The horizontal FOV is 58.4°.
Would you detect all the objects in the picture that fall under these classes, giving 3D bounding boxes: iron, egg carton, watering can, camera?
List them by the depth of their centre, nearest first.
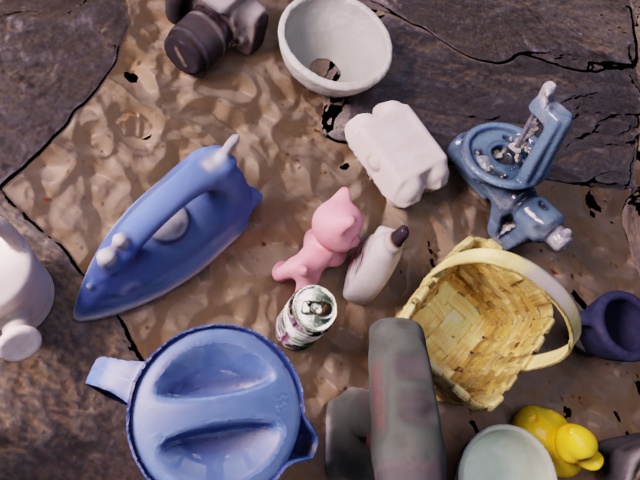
[{"bbox_3d":[-0.321,0.035,0.552,0.173,0.194,0.101,35,65,1],"label":"watering can"},{"bbox_3d":[-0.177,-0.016,0.640,0.118,0.141,0.259,42,65,4],"label":"iron"},{"bbox_3d":[-0.160,-0.305,0.781,0.143,0.100,0.137,36,65,1],"label":"camera"},{"bbox_3d":[0.105,-0.120,0.795,0.107,0.069,0.150,-31,79,-23],"label":"egg carton"}]

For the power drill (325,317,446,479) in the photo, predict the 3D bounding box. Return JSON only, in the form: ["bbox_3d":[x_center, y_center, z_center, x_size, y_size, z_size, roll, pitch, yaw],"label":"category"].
[{"bbox_3d":[0.065,0.203,0.580,0.076,0.208,0.229,6,68,-12],"label":"power drill"}]

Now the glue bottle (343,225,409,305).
[{"bbox_3d":[0.070,0.019,0.674,0.037,0.173,0.078,15,66,-8],"label":"glue bottle"}]

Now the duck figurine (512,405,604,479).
[{"bbox_3d":[0.291,0.242,0.692,0.104,0.086,0.078,40,65,3],"label":"duck figurine"}]

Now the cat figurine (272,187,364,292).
[{"bbox_3d":[0.006,0.002,0.694,0.067,0.117,0.128,38,65,2],"label":"cat figurine"}]

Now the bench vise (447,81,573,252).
[{"bbox_3d":[0.280,-0.095,0.749,0.207,0.219,0.122,43,65,5],"label":"bench vise"}]

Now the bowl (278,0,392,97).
[{"bbox_3d":[0.016,-0.268,0.827,0.168,0.074,0.167,5,68,-13],"label":"bowl"}]

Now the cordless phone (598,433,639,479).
[{"bbox_3d":[0.434,0.268,0.665,0.148,0.185,0.094,-9,71,-18],"label":"cordless phone"}]

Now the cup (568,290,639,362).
[{"bbox_3d":[0.363,0.120,0.755,0.118,0.095,0.091,10,67,-11],"label":"cup"}]
